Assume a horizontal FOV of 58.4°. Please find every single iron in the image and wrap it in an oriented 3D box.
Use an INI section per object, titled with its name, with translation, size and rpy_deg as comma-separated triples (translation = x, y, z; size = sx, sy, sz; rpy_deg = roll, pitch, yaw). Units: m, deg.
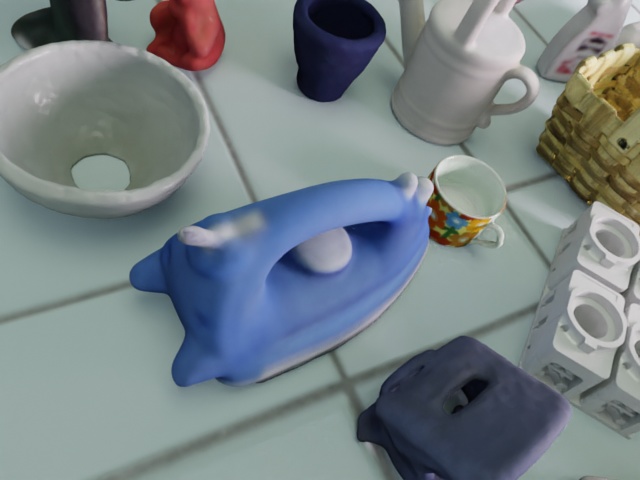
[iron]
translation = 0.004, 0.001, 0.414
size = 0.259, 0.141, 0.118
rpy_deg = -20, 64, -28

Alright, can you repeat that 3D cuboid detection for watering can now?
[watering can]
translation = 0.142, -0.198, 0.564
size = 0.173, 0.194, 0.101
rpy_deg = 23, 53, -1

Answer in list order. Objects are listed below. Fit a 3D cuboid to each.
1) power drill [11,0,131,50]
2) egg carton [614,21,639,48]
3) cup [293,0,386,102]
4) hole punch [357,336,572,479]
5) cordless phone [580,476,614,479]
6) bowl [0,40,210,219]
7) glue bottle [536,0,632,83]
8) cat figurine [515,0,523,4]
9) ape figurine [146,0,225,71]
[power drill]
translation = -0.218, -0.244, 0.470
size = 0.229, 0.208, 0.076
rpy_deg = 43, 55, 14
[egg carton]
translation = 0.451, -0.244, 0.773
size = 0.151, 0.069, 0.107
rpy_deg = -21, 65, -29
[cup]
translation = 0.003, -0.198, 0.581
size = 0.092, 0.095, 0.117
rpy_deg = -18, 63, -27
[hole punch]
translation = 0.096, 0.121, 0.393
size = 0.109, 0.091, 0.101
rpy_deg = -28, 68, -31
[cordless phone]
translation = 0.263, 0.181, 0.345
size = 0.148, 0.185, 0.094
rpy_deg = 13, 53, -9
[bowl]
translation = -0.174, -0.076, 0.452
size = 0.168, 0.074, 0.167
rpy_deg = 9, 54, -12
[glue bottle]
translation = 0.338, -0.266, 0.687
size = 0.078, 0.173, 0.037
rpy_deg = -2, 57, -19
[cat figurine]
translation = 0.226, -0.338, 0.736
size = 0.067, 0.117, 0.127
rpy_deg = -9, 60, -23
[ape figurine]
translation = -0.125, -0.211, 0.551
size = 0.076, 0.092, 0.077
rpy_deg = -14, 62, -26
